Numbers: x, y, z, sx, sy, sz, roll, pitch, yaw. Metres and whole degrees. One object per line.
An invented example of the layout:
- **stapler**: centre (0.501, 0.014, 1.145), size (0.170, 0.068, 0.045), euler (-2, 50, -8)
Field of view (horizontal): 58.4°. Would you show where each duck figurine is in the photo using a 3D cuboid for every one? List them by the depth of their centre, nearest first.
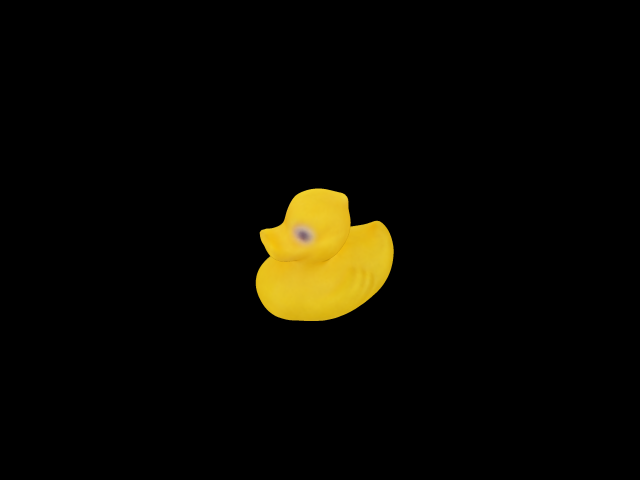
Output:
- **duck figurine**: centre (0.004, 0.001, 0.400), size (0.105, 0.086, 0.077), euler (-17, 48, -16)
